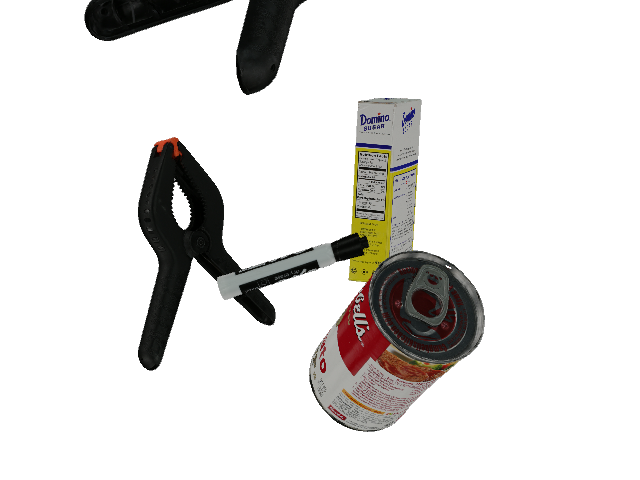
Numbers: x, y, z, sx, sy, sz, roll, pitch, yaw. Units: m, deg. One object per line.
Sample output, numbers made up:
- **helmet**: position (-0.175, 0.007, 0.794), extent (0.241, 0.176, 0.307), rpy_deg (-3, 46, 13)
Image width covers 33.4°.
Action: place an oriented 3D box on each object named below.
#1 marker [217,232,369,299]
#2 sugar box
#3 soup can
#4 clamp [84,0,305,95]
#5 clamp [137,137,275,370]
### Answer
- **marker**: position (-0.021, 0.019, 0.829), extent (0.121, 0.020, 0.020), rpy_deg (-18, -1, 3)
- **sugar box**: position (0.064, -0.052, 1.056), extent (0.048, 0.176, 0.093), rpy_deg (4, 10, 21)
- **soup can**: position (0.041, 0.060, 0.610), extent (0.068, 0.068, 0.102), rpy_deg (0, -31, -23)
- **clamp**: position (-0.025, -0.136, 0.555), extent (0.171, 0.039, 0.120), rpy_deg (-40, 56, -22)
- **clamp**: position (-0.116, 0.007, 1.018), extent (0.036, 0.210, 0.164), rpy_deg (-8, 0, 44)
